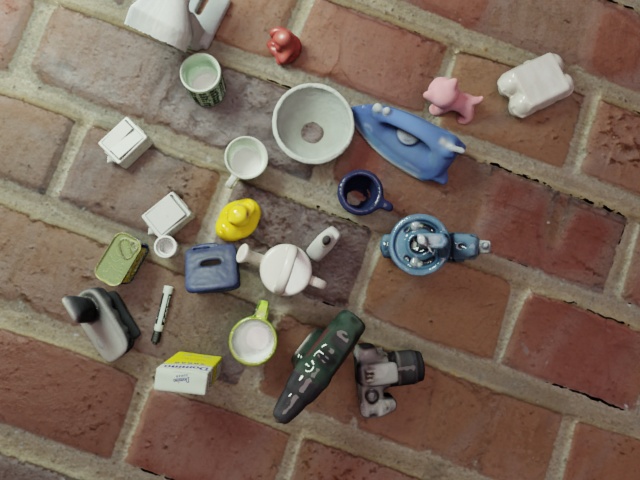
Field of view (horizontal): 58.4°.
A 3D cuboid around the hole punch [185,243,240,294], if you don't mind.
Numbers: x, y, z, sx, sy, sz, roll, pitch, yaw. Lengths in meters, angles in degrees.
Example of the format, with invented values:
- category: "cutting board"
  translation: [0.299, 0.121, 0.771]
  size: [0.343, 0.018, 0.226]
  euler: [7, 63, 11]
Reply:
- category: "hole punch"
  translation: [-0.217, 0.056, 1.141]
  size: [0.108, 0.091, 0.101]
  euler: [-7, 86, -3]

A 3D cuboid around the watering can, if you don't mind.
- category: "watering can"
  translation: [-0.073, 0.057, 1.097]
  size: [0.173, 0.194, 0.101]
  euler: [-1, 86, -3]

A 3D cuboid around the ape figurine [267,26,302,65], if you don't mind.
- category: "ape figurine"
  translation: [-0.076, -0.406, 1.181]
  size: [0.076, 0.092, 0.078]
  euler: [6, 86, -2]

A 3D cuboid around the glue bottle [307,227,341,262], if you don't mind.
- category: "glue bottle"
  translation: [0.010, 0.004, 1.115]
  size: [0.037, 0.173, 0.078]
  euler: [43, 85, 1]

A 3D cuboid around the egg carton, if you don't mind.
- category: "egg carton"
  translation: [0.456, -0.329, 1.215]
  size: [0.150, 0.069, 0.107]
  euler: [-27, 88, -5]

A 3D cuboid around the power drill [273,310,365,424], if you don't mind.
- category: "power drill"
  translation: [-0.005, 0.232, 1.081]
  size: [0.075, 0.208, 0.230]
  euler: [38, 85, 1]

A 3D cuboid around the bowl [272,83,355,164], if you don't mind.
- category: "bowl"
  translation: [-0.015, -0.232, 1.180]
  size: [0.167, 0.074, 0.167]
  euler: [0, 86, -3]

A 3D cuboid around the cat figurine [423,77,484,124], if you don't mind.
- category: "cat figurine"
  translation: [0.273, -0.296, 1.179]
  size: [0.128, 0.117, 0.067]
  euler: [13, 85, -2]

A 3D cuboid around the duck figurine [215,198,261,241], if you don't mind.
- category: "duck figurine"
  translation: [-0.167, -0.044, 1.153]
  size: [0.104, 0.086, 0.077]
  euler: [-41, 89, -5]

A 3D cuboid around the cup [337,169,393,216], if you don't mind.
- category: "cup"
  translation: [0.090, -0.085, 1.165]
  size: [0.118, 0.095, 0.092]
  euler: [25, 85, -1]

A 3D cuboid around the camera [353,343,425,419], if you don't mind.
- category: "camera"
  translation: [0.140, 0.276, 1.139]
  size: [0.137, 0.100, 0.143]
  euler: [-5, 86, -3]

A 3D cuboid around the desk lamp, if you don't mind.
- category: "desk lamp"
  translation: [-0.273, -0.450, 1.112]
  size: [0.118, 0.213, 0.203]
  euler: [25, 85, -1]

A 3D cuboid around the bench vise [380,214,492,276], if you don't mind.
- category: "bench vise"
  translation: [0.230, -0.002, 1.104]
  size: [0.207, 0.219, 0.121]
  euler: [-16, 87, -4]

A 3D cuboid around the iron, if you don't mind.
- category: "iron"
  translation: [0.173, -0.219, 1.156]
  size: [0.258, 0.141, 0.119]
  euler: [29, 85, -1]

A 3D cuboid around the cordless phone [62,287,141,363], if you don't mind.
- category: "cordless phone"
  translation: [-0.422, 0.162, 1.075]
  size: [0.094, 0.185, 0.147]
  euler: [-35, 88, -5]
